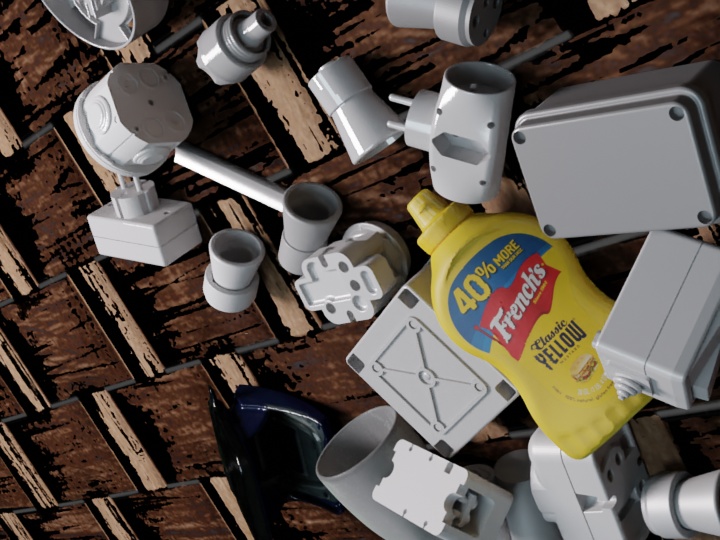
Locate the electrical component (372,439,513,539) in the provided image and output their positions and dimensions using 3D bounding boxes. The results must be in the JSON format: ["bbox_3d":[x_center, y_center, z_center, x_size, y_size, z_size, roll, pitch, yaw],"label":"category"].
[{"bbox_3d":[0.062,0.165,0.778,0.056,0.050,0.089,32,171,-30],"label":"electrical component"}]

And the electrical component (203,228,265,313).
[{"bbox_3d":[-0.102,0.001,0.866,0.045,0.045,0.055,33,136,18],"label":"electrical component"}]

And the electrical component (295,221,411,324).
[{"bbox_3d":[0.000,0.000,0.770,0.078,0.057,0.058,-12,110,44],"label":"electrical component"}]

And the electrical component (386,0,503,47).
[{"bbox_3d":[0.049,-0.157,0.627,0.055,0.045,0.045,23,131,26],"label":"electrical component"}]

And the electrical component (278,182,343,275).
[{"bbox_3d":[-0.040,-0.028,0.797,0.044,0.044,0.065,34,140,16],"label":"electrical component"}]

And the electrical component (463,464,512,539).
[{"bbox_3d":[0.093,0.185,0.836,0.044,0.044,0.065,3,116,39],"label":"electrical component"}]

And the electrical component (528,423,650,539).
[{"bbox_3d":[0.158,0.144,0.742,0.059,0.054,0.095,-7,114,43],"label":"electrical component"}]

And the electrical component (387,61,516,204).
[{"bbox_3d":[0.053,-0.090,0.668,0.079,0.043,0.077,18,130,19],"label":"electrical component"}]

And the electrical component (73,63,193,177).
[{"bbox_3d":[-0.171,-0.116,0.817,0.051,0.080,0.080,-30,98,42],"label":"electrical component"}]

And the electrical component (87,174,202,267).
[{"bbox_3d":[-0.185,-0.051,0.897,0.083,0.047,0.075,10,124,35],"label":"electrical component"}]

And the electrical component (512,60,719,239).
[{"bbox_3d":[0.150,-0.064,0.599,0.113,0.057,0.078,-4,116,42],"label":"electrical component"}]

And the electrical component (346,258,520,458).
[{"bbox_3d":[0.061,0.061,0.763,0.109,0.056,0.108,43,137,7],"label":"electrical component"}]

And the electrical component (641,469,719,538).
[{"bbox_3d":[0.219,0.153,0.704,0.055,0.045,0.045,-14,109,45],"label":"electrical component"}]

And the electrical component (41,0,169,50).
[{"bbox_3d":[-0.189,-0.208,0.776,0.099,0.064,0.099,22,131,28],"label":"electrical component"}]

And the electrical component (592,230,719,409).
[{"bbox_3d":[0.176,0.034,0.608,0.061,0.096,0.061,23,167,27],"label":"electrical component"}]

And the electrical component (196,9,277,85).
[{"bbox_3d":[-0.082,-0.157,0.738,0.062,0.043,0.043,-27,100,46],"label":"electrical component"}]

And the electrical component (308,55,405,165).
[{"bbox_3d":[-0.004,-0.108,0.710,0.065,0.044,0.044,56,138,1],"label":"electrical component"}]
